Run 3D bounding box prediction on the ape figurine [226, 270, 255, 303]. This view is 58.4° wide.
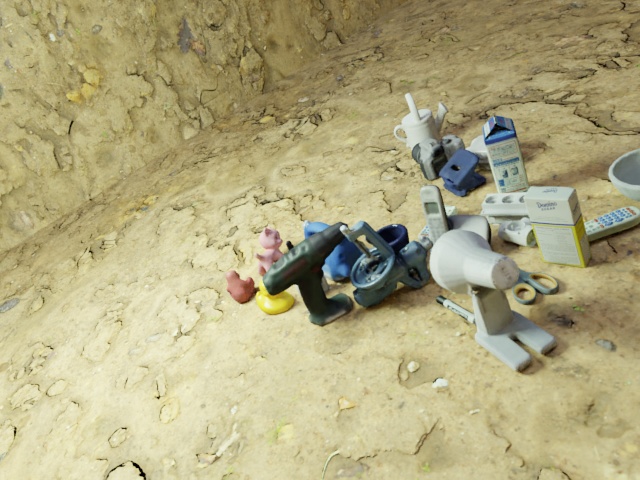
[{"bbox_3d":[-0.223,0.119,1.552,0.077,0.092,0.076,-15,32,20],"label":"ape figurine"}]

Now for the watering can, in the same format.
[{"bbox_3d":[0.317,-0.378,1.807,0.173,0.194,0.100,-30,30,-6],"label":"watering can"}]

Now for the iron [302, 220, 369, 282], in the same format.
[{"bbox_3d":[0.014,0.005,1.496,0.119,0.142,0.257,-39,32,-21],"label":"iron"}]

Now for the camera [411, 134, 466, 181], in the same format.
[{"bbox_3d":[0.340,-0.264,1.705,0.143,0.101,0.136,-31,30,-8],"label":"camera"}]

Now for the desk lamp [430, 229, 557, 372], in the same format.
[{"bbox_3d":[0.312,0.095,1.050,0.118,0.214,0.202,-33,30,-11],"label":"desk lamp"}]

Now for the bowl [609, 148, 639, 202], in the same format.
[{"bbox_3d":[0.715,-0.130,1.230,0.167,0.075,0.167,-19,31,12],"label":"bowl"}]

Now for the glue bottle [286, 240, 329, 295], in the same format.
[{"bbox_3d":[-0.042,0.070,1.406,0.078,0.173,0.037,-31,30,-7],"label":"glue bottle"}]

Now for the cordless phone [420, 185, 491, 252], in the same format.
[{"bbox_3d":[0.304,-0.043,1.302,0.147,0.185,0.094,-2,38,36],"label":"cordless phone"}]

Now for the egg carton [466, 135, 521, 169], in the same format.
[{"bbox_3d":[0.478,-0.245,1.599,0.149,0.069,0.107,6,43,43],"label":"egg carton"}]

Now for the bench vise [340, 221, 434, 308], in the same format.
[{"bbox_3d":[0.140,0.026,1.285,0.208,0.220,0.121,-35,31,-14],"label":"bench vise"}]

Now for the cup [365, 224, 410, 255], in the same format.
[{"bbox_3d":[0.170,0.022,1.394,0.117,0.095,0.092,1,40,39],"label":"cup"}]

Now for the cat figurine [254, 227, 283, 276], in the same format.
[{"bbox_3d":[-0.146,0.021,1.618,0.067,0.118,0.128,-3,37,34],"label":"cat figurine"}]

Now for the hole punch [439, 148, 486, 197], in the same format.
[{"bbox_3d":[0.382,-0.185,1.558,0.101,0.091,0.108,-30,30,-6],"label":"hole punch"}]

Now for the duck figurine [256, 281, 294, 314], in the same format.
[{"bbox_3d":[-0.126,0.135,1.456,0.104,0.086,0.078,-2,38,36],"label":"duck figurine"}]

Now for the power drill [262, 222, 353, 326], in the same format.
[{"bbox_3d":[-0.006,0.087,1.316,0.229,0.209,0.075,-28,30,-2],"label":"power drill"}]
